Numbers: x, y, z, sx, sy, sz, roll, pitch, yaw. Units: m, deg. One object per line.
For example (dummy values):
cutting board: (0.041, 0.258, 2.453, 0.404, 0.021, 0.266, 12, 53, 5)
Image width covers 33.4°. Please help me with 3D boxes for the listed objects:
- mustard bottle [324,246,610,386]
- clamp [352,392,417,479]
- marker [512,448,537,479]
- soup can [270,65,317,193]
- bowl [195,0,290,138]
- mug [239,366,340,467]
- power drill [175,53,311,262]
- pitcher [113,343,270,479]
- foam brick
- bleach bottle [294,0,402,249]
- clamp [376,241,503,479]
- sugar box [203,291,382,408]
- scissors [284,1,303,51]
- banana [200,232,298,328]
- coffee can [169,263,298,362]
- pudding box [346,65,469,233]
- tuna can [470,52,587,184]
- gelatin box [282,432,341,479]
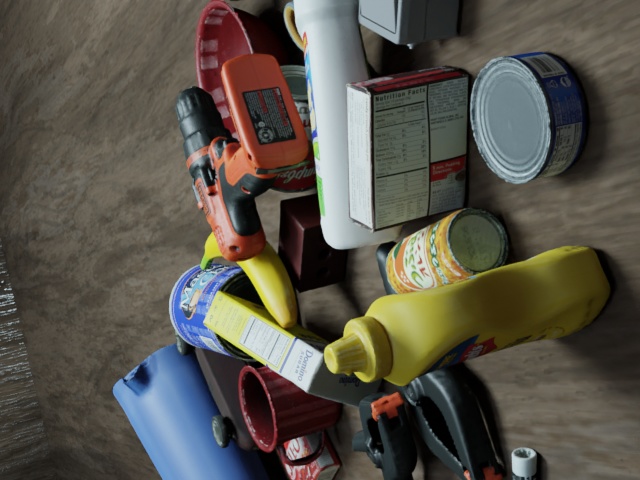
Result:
mustard bottle: (0.090, 0.054, 0.701, 0.096, 0.191, 0.058, -44, 62, 61)
clamp: (0.066, 0.201, 0.974, 0.120, 0.039, 0.171, 54, 164, 26)
marker: (0.161, 0.220, 0.837, 0.020, 0.020, 0.121, 28, 127, 58)
soup can: (-0.026, -0.105, 1.008, 0.069, 0.068, 0.102, 51, 144, 43)
bowl: (-0.072, -0.167, 1.088, 0.162, 0.055, 0.162, 39, 135, 53)
mug: (-0.028, 0.181, 1.131, 0.093, 0.081, 0.117, -31, 73, 64)
power drill: (-0.077, -0.091, 0.975, 0.184, 0.057, 0.188, 68, 156, 15)
pitcher: (-0.144, 0.257, 1.336, 0.243, 0.149, 0.145, 58, 151, 22)
foam brick: (-0.007, 0.001, 1.038, 0.051, 0.052, 0.078, 49, 144, 45)
bleach bottle: (0.017, -0.124, 0.876, 0.102, 0.068, 0.251, -99, -1, -78)
clamp: (0.090, 0.112, 0.903, 0.210, 0.036, 0.165, 56, 156, 35)
sugar box: (-0.028, 0.107, 1.052, 0.176, 0.093, 0.048, 22, 89, 46)
scissors: (0.019, -0.185, 0.939, 0.202, 0.016, 0.096, 43, 138, 50)
banana: (-0.070, 0.024, 1.075, 0.198, 0.037, 0.069, 31, 129, 56)
coffee can: (-0.100, 0.079, 1.207, 0.140, 0.102, 0.103, 2, 104, 64)
pudding box: (0.067, -0.070, 0.810, 0.039, 0.089, 0.113, 33, 131, 55)
tuna can: (0.140, -0.083, 0.718, 0.086, 0.033, 0.086, 39, 135, 52)
gelatin box: (-0.015, 0.244, 1.193, 0.073, 0.030, 0.089, 62, 150, 29)
